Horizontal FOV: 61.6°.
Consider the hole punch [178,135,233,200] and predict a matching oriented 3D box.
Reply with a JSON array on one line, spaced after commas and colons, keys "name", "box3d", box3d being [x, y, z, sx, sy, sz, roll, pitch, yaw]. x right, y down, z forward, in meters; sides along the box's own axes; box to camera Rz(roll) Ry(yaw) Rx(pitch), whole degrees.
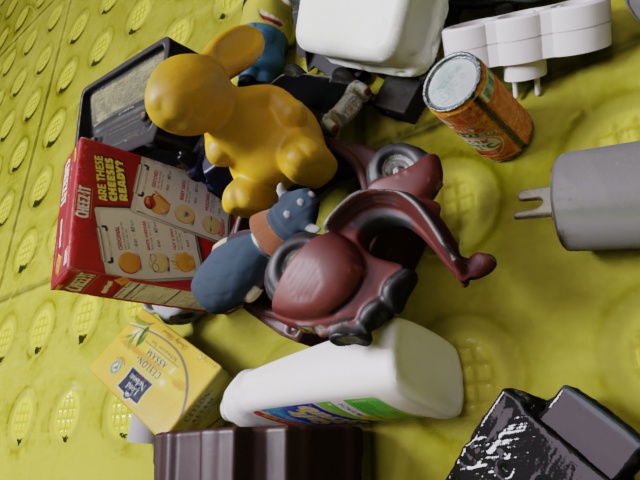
[{"name": "hole punch", "box3d": [-0.080, -0.096, 0.641, 0.092, 0.142, 0.115, 15, 75, 35]}]

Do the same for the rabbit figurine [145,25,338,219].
[{"name": "rabbit figurine", "box3d": [-0.078, -0.121, 0.498, 0.122, 0.173, 0.162, -21, 63, 39]}]

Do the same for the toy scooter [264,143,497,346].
[{"name": "toy scooter", "box3d": [0.050, 0.015, 0.411, 0.184, 0.075, 0.135, -47, 55, -4]}]

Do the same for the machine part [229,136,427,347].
[{"name": "machine part", "box3d": [-0.001, -0.002, 0.557, 0.202, 0.087, 0.201, 25, 90, 46]}]

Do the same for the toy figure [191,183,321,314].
[{"name": "toy figure", "box3d": [-0.056, 0.007, 0.502, 0.154, 0.064, 0.058, -40, 12, 16]}]

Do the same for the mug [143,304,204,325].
[{"name": "mug", "box3d": [-0.200, 0.062, 0.712, 0.109, 0.080, 0.107, -35, 61, 20]}]

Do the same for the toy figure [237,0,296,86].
[{"name": "toy figure", "box3d": [-0.082, -0.287, 0.756, 0.089, 0.082, 0.180, 0, 74, 40]}]

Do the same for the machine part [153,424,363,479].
[{"name": "machine part", "box3d": [-0.052, 0.191, 0.463, 0.179, 0.179, 0.056, -17, 63, 36]}]

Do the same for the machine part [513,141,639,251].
[{"name": "machine part", "box3d": [0.249, -0.033, 0.352, 0.243, 0.079, 0.079, -4, 70, 40]}]

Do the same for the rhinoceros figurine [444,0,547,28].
[{"name": "rhinoceros figurine", "box3d": [0.186, -0.260, 0.516, 0.191, 0.073, 0.112, 6, 66, 45]}]

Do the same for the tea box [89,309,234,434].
[{"name": "tea box", "box3d": [-0.180, 0.162, 0.628, 0.170, 0.068, 0.098, 21, 63, 38]}]

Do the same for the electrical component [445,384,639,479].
[{"name": "electrical component", "box3d": [0.156, 0.168, 0.364, 0.115, 0.058, 0.134, 38, 99, 42]}]

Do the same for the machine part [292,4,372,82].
[{"name": "machine part", "box3d": [0.008, -0.235, 0.664, 0.039, 0.084, 0.139, -26, 54, -24]}]

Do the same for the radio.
[{"name": "radio", "box3d": [-0.236, -0.155, 0.697, 0.230, 0.073, 0.131, -8, 73, 43]}]

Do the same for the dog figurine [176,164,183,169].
[{"name": "dog figurine", "box3d": [-0.194, -0.132, 0.775, 0.192, 0.108, 0.219, 42, 106, 41]}]

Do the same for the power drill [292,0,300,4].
[{"name": "power drill", "box3d": [0.065, -0.360, 0.655, 0.232, 0.086, 0.207, -47, 52, 19]}]

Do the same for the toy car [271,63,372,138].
[{"name": "toy car", "box3d": [-0.012, -0.164, 0.638, 0.073, 0.056, 0.202, -50, 36, -6]}]

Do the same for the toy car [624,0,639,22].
[{"name": "toy car", "box3d": [0.275, -0.208, 0.390, 0.103, 0.109, 0.161, -25, 46, 54]}]

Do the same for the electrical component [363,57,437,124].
[{"name": "electrical component", "box3d": [0.088, -0.172, 0.577, 0.078, 0.045, 0.102, -56, 46, 6]}]
